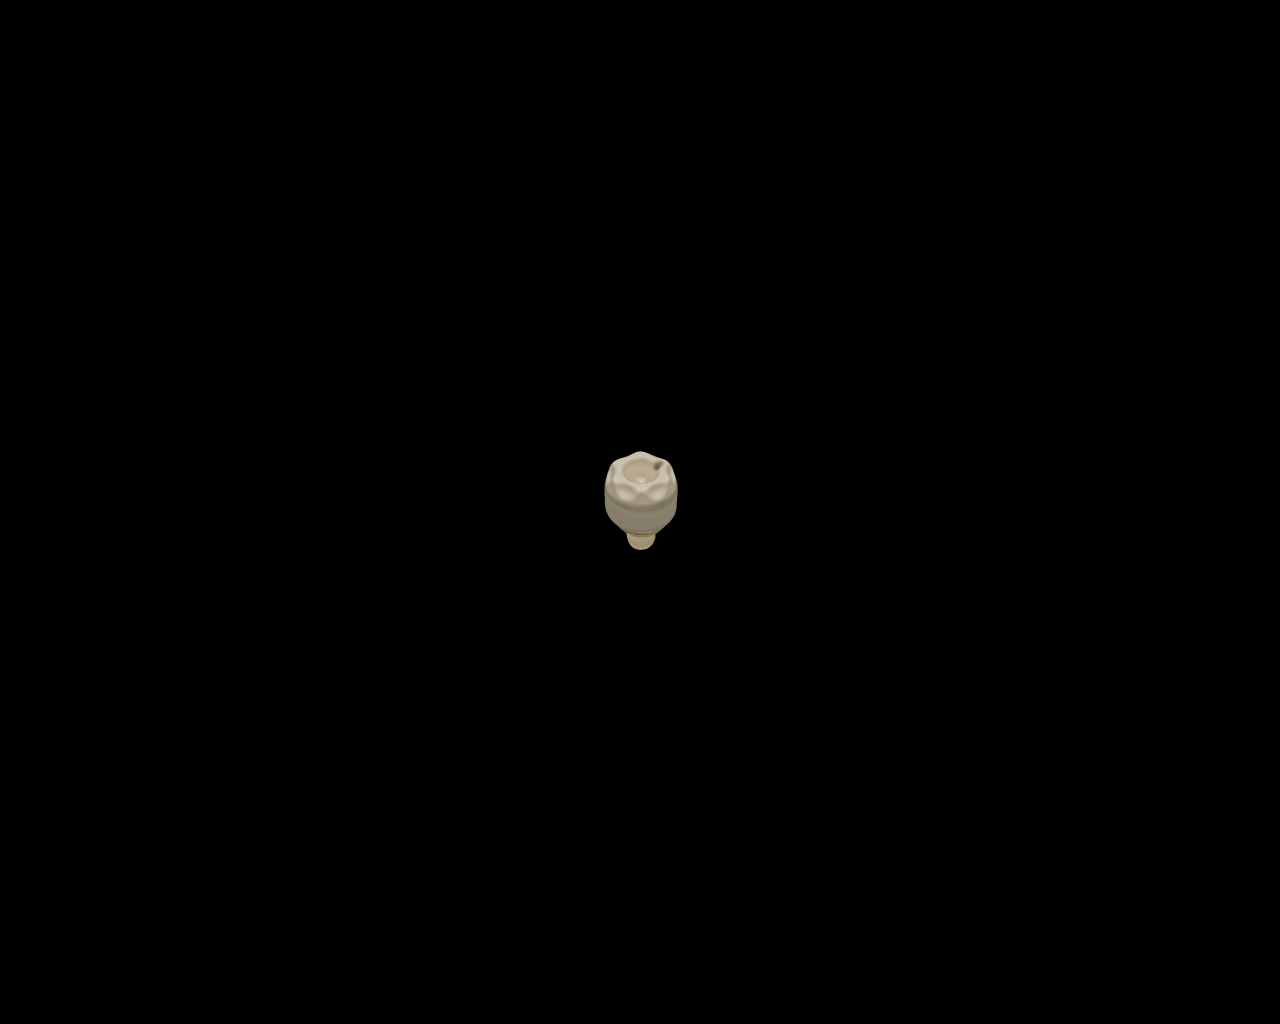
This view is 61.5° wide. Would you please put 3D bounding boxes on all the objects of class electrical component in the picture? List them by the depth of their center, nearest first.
[{"bbox_3d":[0.001,-0.003,0.650,0.043,0.062,0.043,0,42,0],"label":"electrical component"}]
